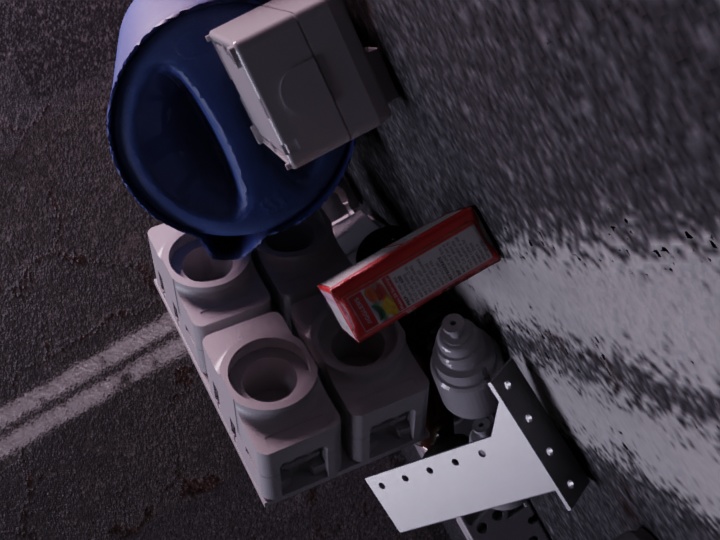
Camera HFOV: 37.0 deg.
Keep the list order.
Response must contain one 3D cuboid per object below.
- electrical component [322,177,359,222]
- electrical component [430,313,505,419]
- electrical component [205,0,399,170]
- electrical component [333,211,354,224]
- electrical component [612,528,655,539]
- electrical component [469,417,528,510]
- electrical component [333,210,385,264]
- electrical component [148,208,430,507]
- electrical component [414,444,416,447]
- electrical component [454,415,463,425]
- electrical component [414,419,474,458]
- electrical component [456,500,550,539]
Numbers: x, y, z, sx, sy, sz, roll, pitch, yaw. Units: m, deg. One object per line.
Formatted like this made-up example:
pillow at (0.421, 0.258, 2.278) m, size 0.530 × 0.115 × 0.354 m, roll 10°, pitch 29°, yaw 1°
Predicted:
electrical component at (-0.041, -0.060, 0.822) m, size 0.057 × 0.058 × 0.078 m, roll 63°, pitch -150°, yaw -6°
electrical component at (0.058, 0.050, 0.588) m, size 0.040 × 0.040 × 0.078 m, roll 56°, pitch 174°, yaw 38°
electrical component at (-0.029, -0.094, 0.507) m, size 0.061 × 0.061 × 0.096 m, roll 64°, pitch 173°, yaw -21°
electrical component at (-0.025, -0.027, 0.907) m, size 0.096 × 0.061 × 0.061 m, roll -113°, pitch -2°, yaw -48°
electrical component at (0.116, 0.149, 0.488) m, size 0.045 × 0.055 × 0.045 m, roll 59°, pitch 175°, yaw 9°
electrical component at (0.089, 0.124, 0.705) m, size 0.040 × 0.040 × 0.078 m, roll 55°, pitch 172°, yaw 48°
electrical component at (0.000, 0.000, 0.764) m, size 0.061 × 0.062 × 0.096 m, roll 62°, pitch 175°, yaw -15°
electrical component at (-0.047, 0.034, 0.650) m, size 0.186 × 0.105 × 0.060 m, roll 56°, pitch 158°, yaw 37°
electrical component at (0.079, 0.157, 0.946) m, size 0.099 × 0.048 × 0.099 m, roll 62°, pitch 175°, yaw -21°
electrical component at (0.058, 0.090, 0.808) m, size 0.062 × 0.043 × 0.043 m, roll 53°, pitch 171°, yaw 46°
electrical component at (0.066, 0.122, 0.850) m, size 0.095 × 0.054 × 0.059 m, roll 54°, pitch 172°, yaw 50°
electrical component at (0.111, 0.202, 0.859) m, size 0.095 × 0.054 × 0.059 m, roll 61°, pitch 175°, yaw -6°
